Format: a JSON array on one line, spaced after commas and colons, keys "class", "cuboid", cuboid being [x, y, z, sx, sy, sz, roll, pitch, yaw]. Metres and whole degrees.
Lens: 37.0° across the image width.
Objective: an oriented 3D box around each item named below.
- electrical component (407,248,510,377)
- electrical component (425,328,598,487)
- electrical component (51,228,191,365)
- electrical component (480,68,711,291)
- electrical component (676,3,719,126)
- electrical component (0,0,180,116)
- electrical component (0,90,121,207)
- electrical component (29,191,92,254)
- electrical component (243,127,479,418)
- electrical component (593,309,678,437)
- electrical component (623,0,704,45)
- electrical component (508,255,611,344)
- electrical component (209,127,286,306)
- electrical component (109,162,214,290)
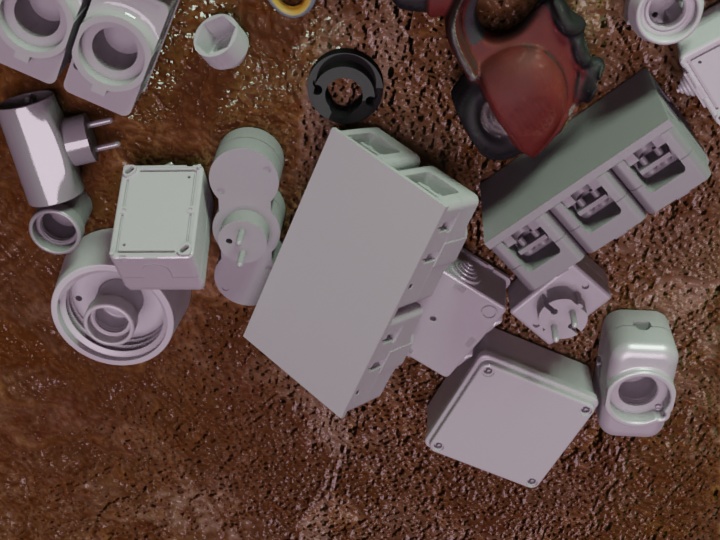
[{"class": "electrical component", "cuboid": [0.059, 0.027, 0.854, 0.100, 0.048, 0.099, 31, 120, -11]}, {"class": "electrical component", "cuboid": [0.125, 0.115, 0.906, 0.109, 0.056, 0.108, 22, 122, -10]}, {"class": "electrical component", "cuboid": [-0.195, 0.028, 0.867, 0.108, 0.060, 0.108, 2, 123, 3]}, {"class": "electrical component", "cuboid": [0.165, -0.061, 0.769, 0.150, 0.089, 0.062, -35, 114, 23]}, {"class": "electrical component", "cuboid": [0.258, -0.148, 0.728, 0.096, 0.061, 0.061, -27, 118, 28]}, {"class": "electrical component", "cuboid": [-0.169, -0.207, 0.714, 0.105, 0.060, 0.186, 23, 121, -11]}, {"class": "electrical component", "cuboid": [-0.220, -0.094, 0.800, 0.079, 0.043, 0.077, -13, 115, -2]}, {"class": "electrical component", "cuboid": [-0.231, -0.040, 0.834, 0.040, 0.046, 0.040, 2, 123, 3]}, {"class": "electrical component", "cuboid": [0.000, 0.000, 0.800, 0.105, 0.060, 0.186, 37, 118, 23]}, {"class": "electrical component", "cuboid": [0.225, 0.088, 0.879, 0.054, 0.059, 0.095, 3, 123, 2]}, {"class": "electrical component", "cuboid": [0.199, -0.178, 0.711, 0.048, 0.055, 0.066, 1, 123, 3]}, {"class": "electrical component", "cuboid": [0.156, 0.027, 0.834, 0.047, 0.076, 0.066, 39, 117, -19]}, {"class": "electrical component", "cuboid": [-0.086, -0.030, 0.815, 0.052, 0.073, 0.138, 3, 123, 2]}, {"class": "electrical component", "cuboid": [-0.146, -0.036, 0.813, 0.062, 0.096, 0.061, 0, 151, 4]}]
